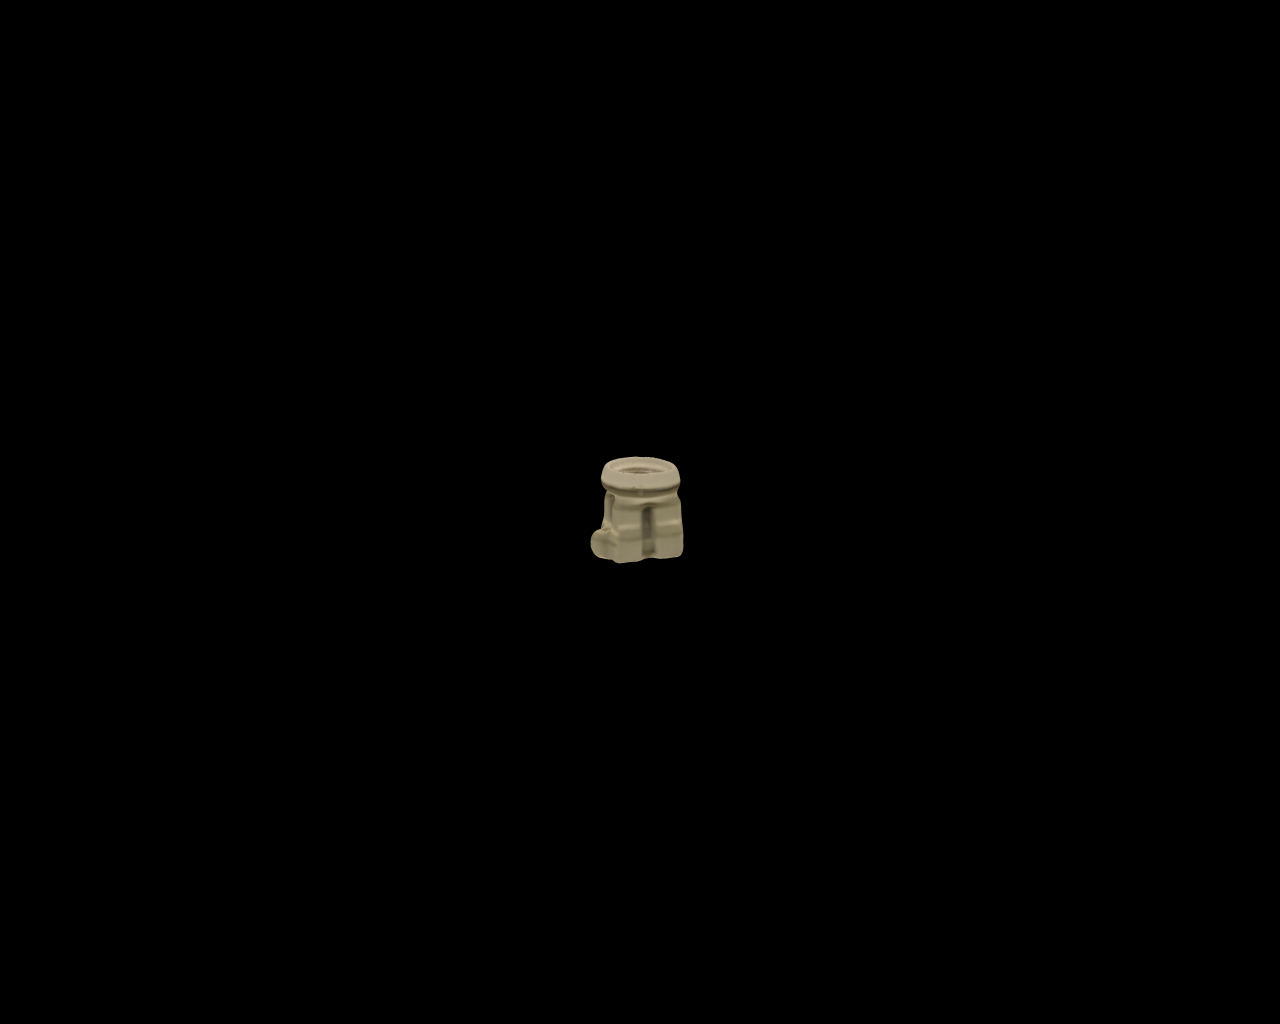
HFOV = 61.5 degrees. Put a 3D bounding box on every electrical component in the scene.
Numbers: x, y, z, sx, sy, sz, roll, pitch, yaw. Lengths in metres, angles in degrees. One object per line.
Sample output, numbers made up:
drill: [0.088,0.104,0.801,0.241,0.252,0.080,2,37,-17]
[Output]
electrical component: [0.001,-0.003,0.650,0.066,0.055,0.048,-6,20,-16]
